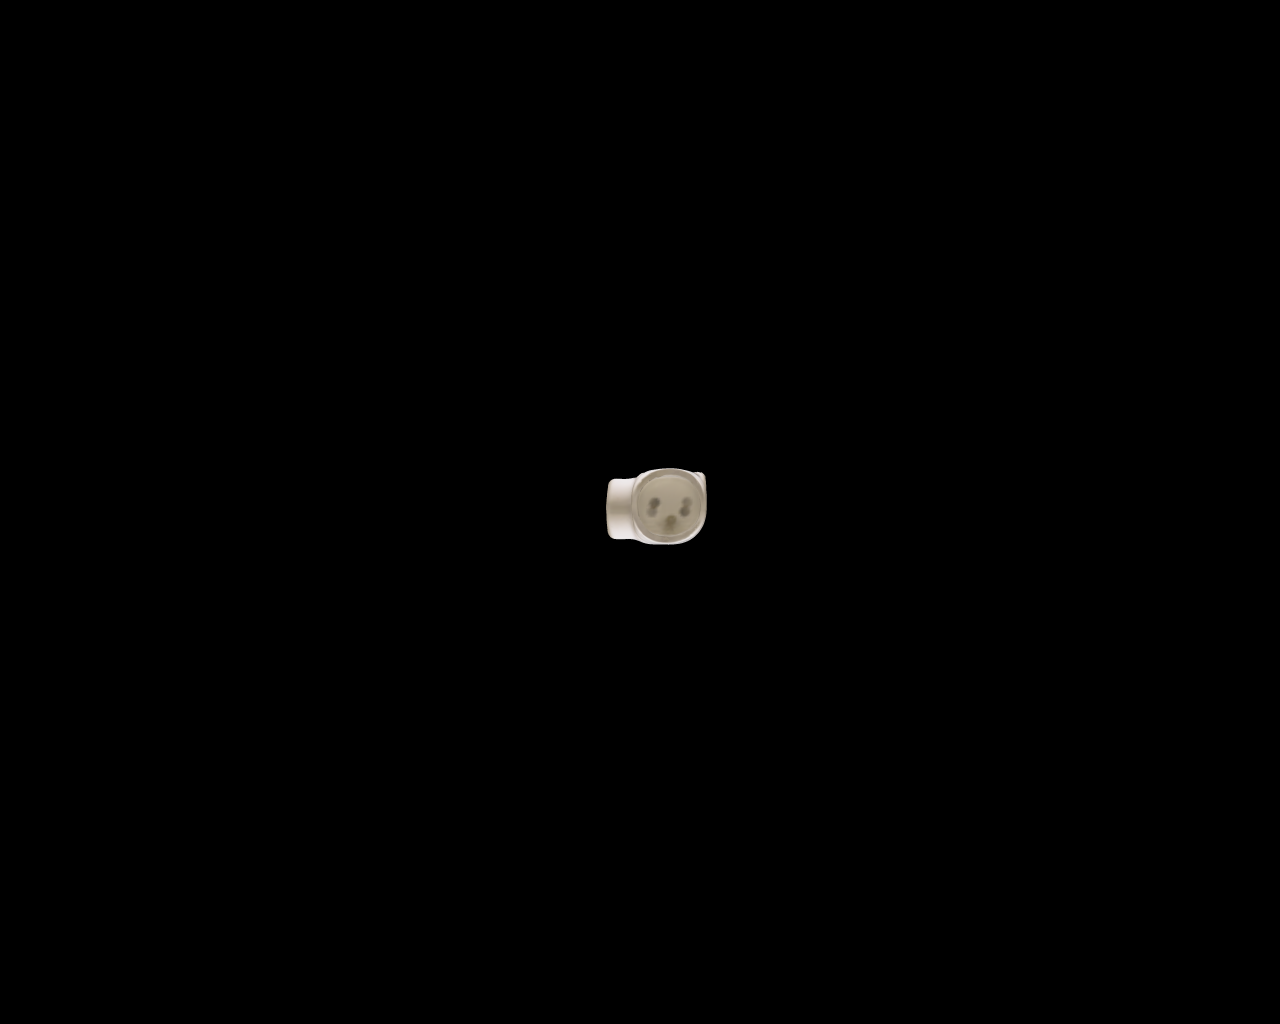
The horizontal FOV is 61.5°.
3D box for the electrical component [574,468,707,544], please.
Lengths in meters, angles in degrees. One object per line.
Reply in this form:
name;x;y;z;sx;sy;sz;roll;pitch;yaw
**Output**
electrical component;0.001;-0.003;0.650;0.079;0.044;0.077;0;-2;4
